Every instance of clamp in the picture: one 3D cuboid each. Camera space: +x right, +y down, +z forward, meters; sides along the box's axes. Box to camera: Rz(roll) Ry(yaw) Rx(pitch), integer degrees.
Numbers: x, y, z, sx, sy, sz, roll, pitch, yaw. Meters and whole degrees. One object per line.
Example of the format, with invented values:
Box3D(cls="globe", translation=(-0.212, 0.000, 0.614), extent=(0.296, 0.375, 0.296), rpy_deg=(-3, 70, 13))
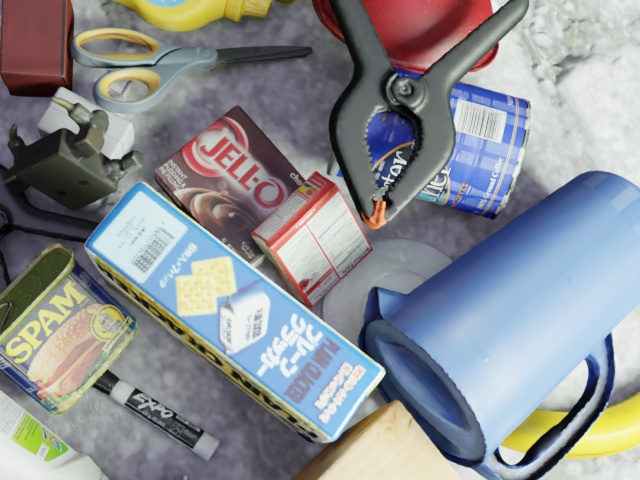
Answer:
Box3D(cls="clamp", translation=(-0.258, 0.000, 0.838), extent=(0.171, 0.039, 0.120), rpy_deg=(33, 72, -2))
Box3D(cls="clamp", translation=(0.070, -0.111, 0.790), extent=(0.164, 0.036, 0.210), rpy_deg=(5, 84, -5))

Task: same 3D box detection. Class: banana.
Box3D(cls="banana", translation=(0.202, 0.144, 0.862), extent=(0.197, 0.037, 0.069), rpy_deg=(-6, 60, -9))

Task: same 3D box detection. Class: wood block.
Box3D(cls="wood block", translation=(0.003, 0.214, 0.745), extent=(0.091, 0.090, 0.205), rpy_deg=(51, 44, 2))

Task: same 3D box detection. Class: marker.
Box3D(cls="marker", translation=(-0.133, 0.133, 0.834), extent=(0.121, 0.020, 0.020), rpy_deg=(32, 77, 1))

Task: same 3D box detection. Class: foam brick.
Box3D(cls="foam brick", translation=(-0.229, -0.160, 0.868), extent=(0.051, 0.053, 0.078), rpy_deg=(0, 77, -6))

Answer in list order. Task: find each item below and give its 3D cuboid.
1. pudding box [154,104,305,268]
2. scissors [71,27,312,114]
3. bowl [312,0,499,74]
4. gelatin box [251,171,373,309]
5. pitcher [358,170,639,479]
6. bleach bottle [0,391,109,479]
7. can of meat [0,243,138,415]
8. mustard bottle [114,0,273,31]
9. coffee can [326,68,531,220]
Box3D(cls="pudding box", translation=(-0.066, -0.040, 0.867), extent=(0.090, 0.039, 0.113), rpy_deg=(-40, 86, -13))
Box3D(cls="scissors", translation=(-0.101, -0.135, 0.869), extent=(0.201, 0.016, 0.096), rpy_deg=(5, 54, -13))
Box3D(cls="bowl", translation=(0.077, -0.201, 0.866), extent=(0.162, 0.055, 0.162), rpy_deg=(10, 41, -9))
Box3D(cls="gelatin box", translation=(-0.006, 0.001, 0.843), extent=(0.073, 0.089, 0.030), rpy_deg=(-44, 48, -12))
Box3D(cls="pitcher", translation=(0.163, 0.060, 0.820), extent=(0.242, 0.149, 0.145), rpy_deg=(-36, 46, -22))
Box3D(cls="bleach bottle", translation=(-0.238, 0.150, 0.764), extent=(0.250, 0.102, 0.068), rpy_deg=(39, 99, -10))
Box3D(cls="can of meat", translation=(-0.199, 0.068, 0.803), extent=(0.102, 0.058, 0.084), rpy_deg=(-48, 122, -13))
Box3D(cls="mustard bottle", translation=(-0.131, -0.228, 0.889), extent=(0.191, 0.058, 0.096), rpy_deg=(21, 79, -1))
Box3D(cls="coffee can", translation=(0.086, -0.083, 0.860), extent=(0.140, 0.103, 0.103), rpy_deg=(15, 77, -3))
